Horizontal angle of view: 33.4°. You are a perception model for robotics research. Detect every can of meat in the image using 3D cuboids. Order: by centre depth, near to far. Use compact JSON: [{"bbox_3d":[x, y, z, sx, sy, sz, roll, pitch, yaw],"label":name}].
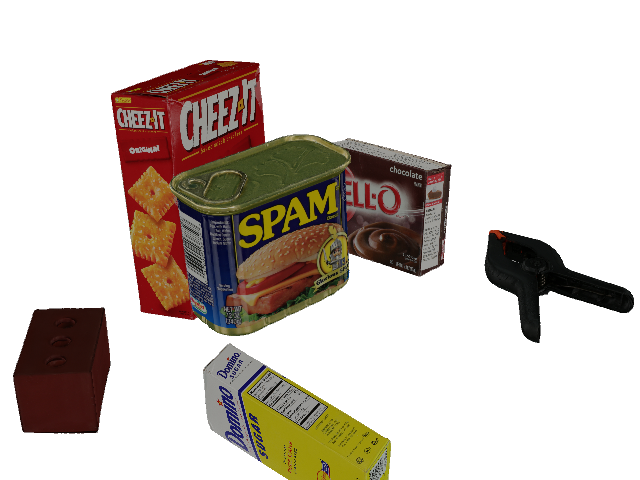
[{"bbox_3d":[-0.031,-0.004,0.612,0.101,0.084,0.058,-23,34,-32],"label":"can of meat"}]

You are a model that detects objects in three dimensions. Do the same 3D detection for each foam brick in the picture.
[{"bbox_3d":[-0.178,0.090,0.742,0.053,0.051,0.078,-1,31,-3],"label":"foam brick"}]

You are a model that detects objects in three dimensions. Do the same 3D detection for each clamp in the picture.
[{"bbox_3d":[0.229,0.038,1.071,0.120,0.039,0.171,-6,34,-15],"label":"clamp"}]

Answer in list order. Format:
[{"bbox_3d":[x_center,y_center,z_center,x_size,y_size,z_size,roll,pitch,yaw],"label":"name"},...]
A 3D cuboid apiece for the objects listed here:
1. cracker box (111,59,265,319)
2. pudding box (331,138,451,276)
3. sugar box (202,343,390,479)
[{"bbox_3d":[-0.114,-0.053,1.030,0.072,0.214,0.164,7,22,26],"label":"cracker box"},{"bbox_3d":[0.052,-0.030,0.884,0.114,0.090,0.039,18,26,38],"label":"pudding box"},{"bbox_3d":[-0.023,0.171,0.938,0.176,0.093,0.048,25,50,23],"label":"sugar box"}]
